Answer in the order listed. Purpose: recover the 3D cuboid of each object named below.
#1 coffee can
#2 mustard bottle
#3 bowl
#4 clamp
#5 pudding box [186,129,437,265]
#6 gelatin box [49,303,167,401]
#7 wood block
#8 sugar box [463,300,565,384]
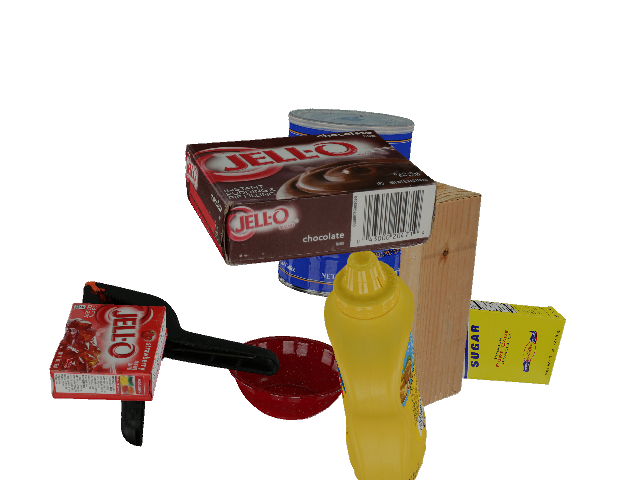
[{"bbox_3d":[0.020,-0.033,0.883,0.103,0.140,0.103,4,13,-1],"label":"coffee can"},{"bbox_3d":[0.037,0.078,0.710,0.058,0.096,0.191,-1,-45,9],"label":"mustard bottle"},{"bbox_3d":[-0.038,0.180,1.350,0.162,0.055,0.162,4,21,-2],"label":"bowl"},{"bbox_3d":[-0.151,0.097,1.003,0.164,0.036,0.210,-18,40,-31],"label":"clamp"},{"bbox_3d":[-0.008,-0.026,0.562,0.113,0.039,0.090,-4,26,-19],"label":"pudding box"},{"bbox_3d":[-0.156,0.081,0.798,0.073,0.030,0.089,2,31,0],"label":"gelatin box"},{"bbox_3d":[0.088,0.050,1.048,0.090,0.206,0.090,-11,22,-43],"label":"wood block"},{"bbox_3d":[0.204,0.123,1.305,0.176,0.093,0.048,5,17,-18],"label":"sugar box"}]
